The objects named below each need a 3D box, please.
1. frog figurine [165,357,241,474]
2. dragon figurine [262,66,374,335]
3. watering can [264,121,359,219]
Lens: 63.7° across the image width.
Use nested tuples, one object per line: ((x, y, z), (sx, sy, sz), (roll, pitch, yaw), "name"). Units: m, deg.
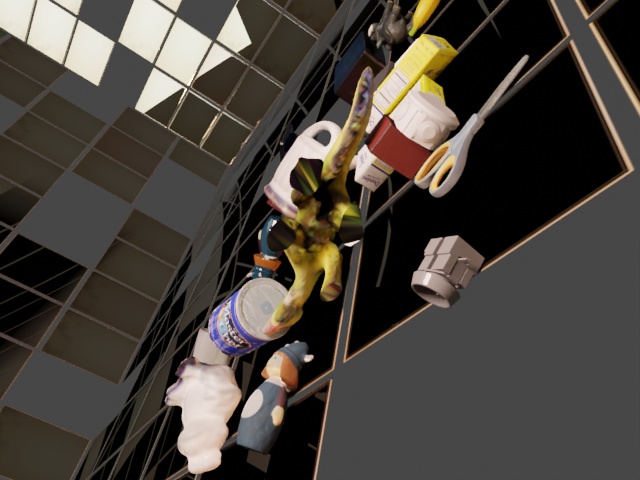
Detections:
((-0.180, 0.288, 0.844), (0.136, 0.121, 0.162), (-47, 55, 12), "frog figurine")
((0.002, -0.040, 0.794), (0.242, 0.122, 0.412), (135, 156, -85), "dragon figurine")
((-0.016, -0.139, 1.077), (0.223, 0.103, 0.353), (-56, 26, 10), "watering can")
